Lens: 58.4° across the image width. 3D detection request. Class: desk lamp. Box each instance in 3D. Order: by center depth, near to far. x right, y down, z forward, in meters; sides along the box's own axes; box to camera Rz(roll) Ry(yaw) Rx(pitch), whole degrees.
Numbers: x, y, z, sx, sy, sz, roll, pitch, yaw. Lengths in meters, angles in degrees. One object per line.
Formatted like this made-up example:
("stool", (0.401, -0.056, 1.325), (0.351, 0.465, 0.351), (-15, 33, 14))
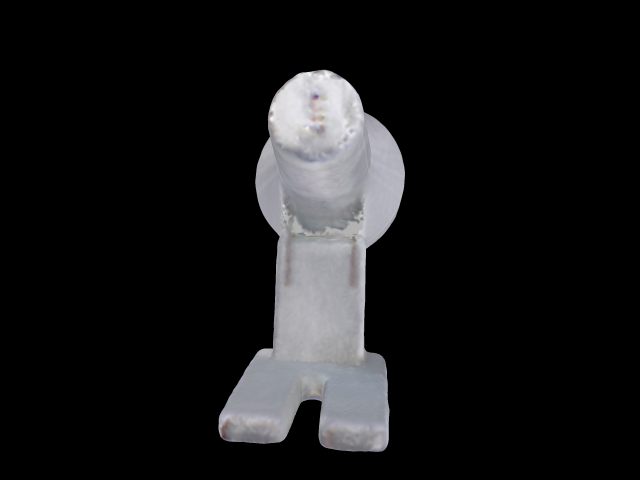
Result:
("desk lamp", (0.004, 0.001, 0.400), (0.118, 0.213, 0.203), (0, 7, 4))
